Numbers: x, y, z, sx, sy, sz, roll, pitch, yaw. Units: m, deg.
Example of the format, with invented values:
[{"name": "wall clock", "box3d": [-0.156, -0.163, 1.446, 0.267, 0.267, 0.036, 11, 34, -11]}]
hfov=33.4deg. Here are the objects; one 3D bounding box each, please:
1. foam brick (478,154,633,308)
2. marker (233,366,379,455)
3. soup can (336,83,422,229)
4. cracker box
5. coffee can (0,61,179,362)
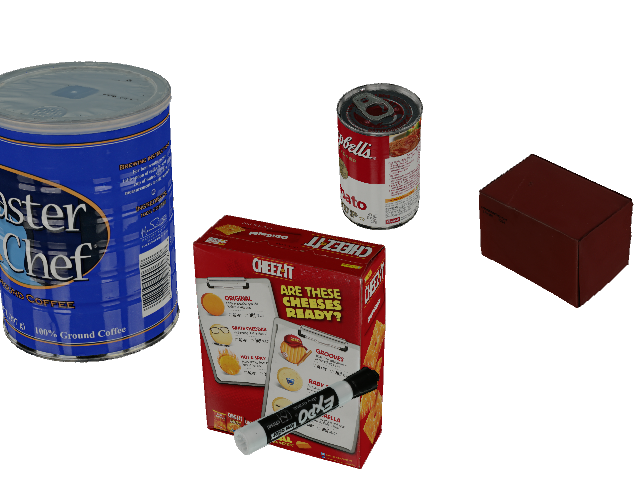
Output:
[{"name": "foam brick", "box3d": [0.140, -0.007, 0.641, 0.051, 0.053, 0.078, -32, 44, -26]}, {"name": "marker", "box3d": [-0.007, 0.118, 0.754, 0.120, 0.020, 0.020, -22, 12, -32]}, {"name": "soup can", "box3d": [0.048, -0.068, 0.871, 0.068, 0.102, 0.068, -2, 43, 2]}, {"name": "cracker box", "box3d": [-0.026, 0.094, 0.993, 0.164, 0.214, 0.072, 11, 31, 20]}, {"name": "coffee can", "box3d": [-0.132, -0.018, 0.598, 0.103, 0.140, 0.103, 1, 26, -1]}]
